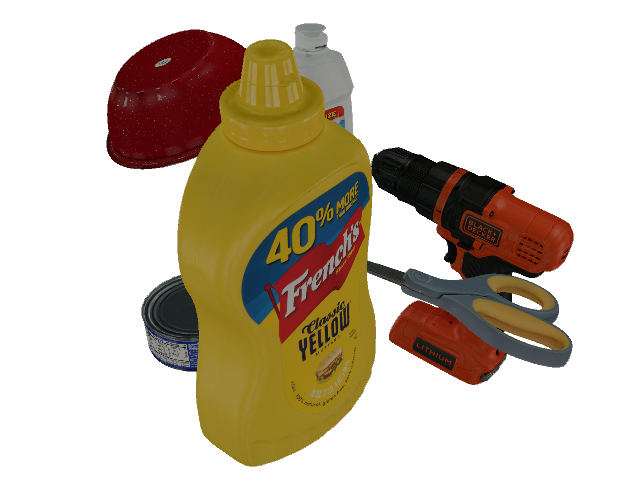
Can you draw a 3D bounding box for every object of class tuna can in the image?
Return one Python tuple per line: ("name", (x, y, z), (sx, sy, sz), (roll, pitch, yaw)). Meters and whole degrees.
("tuna can", (-0.091, 0.061, 0.810), (0.086, 0.034, 0.086), (-3, 33, 2))

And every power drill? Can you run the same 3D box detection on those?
("power drill", (0.113, 0.023, 0.932), (0.185, 0.188, 0.057), (29, 43, 23))

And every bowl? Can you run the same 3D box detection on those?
("bowl", (-0.122, -0.132, 0.910), (0.162, 0.055, 0.162), (-17, 37, 13))

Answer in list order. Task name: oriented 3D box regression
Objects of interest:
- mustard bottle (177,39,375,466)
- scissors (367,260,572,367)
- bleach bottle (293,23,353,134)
("mustard bottle", (-0.017, 0.003, 0.457), (0.058, 0.192, 0.096), (29, 48, 34))
("scissors", (0.079, 0.026, 0.721), (0.202, 0.016, 0.096), (27, 29, 15))
("bleach bottle", (-0.018, -0.090, 1.068), (0.102, 0.251, 0.068), (-9, 29, -16))
